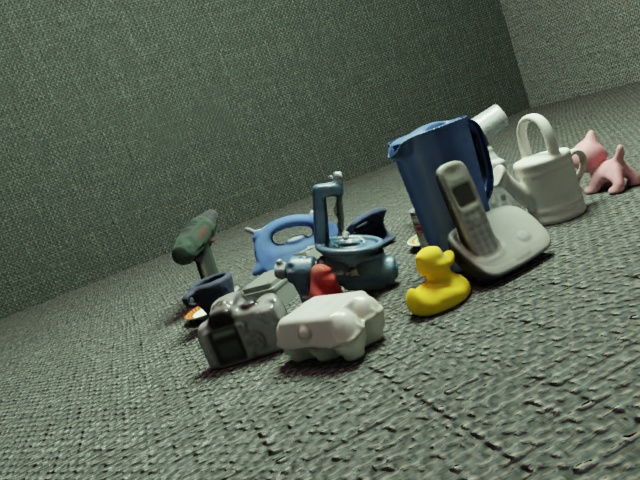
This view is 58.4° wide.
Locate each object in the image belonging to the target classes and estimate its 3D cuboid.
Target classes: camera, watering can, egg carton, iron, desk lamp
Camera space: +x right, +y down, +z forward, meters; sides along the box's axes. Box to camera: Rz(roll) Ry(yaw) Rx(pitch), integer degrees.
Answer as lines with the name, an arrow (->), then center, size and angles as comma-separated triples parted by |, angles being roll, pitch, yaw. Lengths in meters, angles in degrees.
camera -> -0.115, 0.126, 0.934 | 0.143, 0.101, 0.137 | -18, 10, 12
watering can -> 0.394, -0.129, 1.023 | 0.173, 0.194, 0.100 | -26, 11, -30
egg carton -> 0.012, 0.122, 0.793 | 0.149, 0.069, 0.107 | -12, 13, 40
iron -> -0.051, -0.002, 1.390 | 0.258, 0.141, 0.118 | -20, 10, 3
desk lamp -> 0.390, -0.200, 1.365 | 0.203, 0.214, 0.118 | -19, 10, 10

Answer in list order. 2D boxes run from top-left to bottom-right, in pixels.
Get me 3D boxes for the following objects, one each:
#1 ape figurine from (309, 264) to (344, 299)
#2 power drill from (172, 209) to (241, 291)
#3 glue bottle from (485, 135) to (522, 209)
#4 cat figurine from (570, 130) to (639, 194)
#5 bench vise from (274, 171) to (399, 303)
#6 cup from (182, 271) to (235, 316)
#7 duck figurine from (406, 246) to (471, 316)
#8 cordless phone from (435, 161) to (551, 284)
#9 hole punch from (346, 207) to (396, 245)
ape figurine -> 0.011, 0.083, 0.940 | 0.076, 0.092, 0.078 | -14, 12, 32
power drill -> -0.271, 0.044, 1.387 | 0.075, 0.208, 0.230 | -18, 10, 15
glue bottle -> 0.365, -0.138, 1.199 | 0.037, 0.173, 0.078 | -26, 11, -28
cat figurine -> 0.533, -0.152, 1.094 | 0.067, 0.118, 0.127 | -23, 10, -16
bench vise -> 0.011, 0.005, 0.991 | 0.207, 0.220, 0.121 | -21, 10, -6
cup -> -0.215, 0.127, 1.151 | 0.091, 0.095, 0.118 | -11, 13, 43
duck figurine -> 0.161, 0.053, 0.819 | 0.105, 0.086, 0.077 | -25, 11, -27
cordless phone -> 0.252, -0.041, 0.857 | 0.148, 0.185, 0.094 | -25, 11, -25
hole punch -> 0.103, -0.021, 1.333 | 0.109, 0.091, 0.100 | -25, 11, -27
